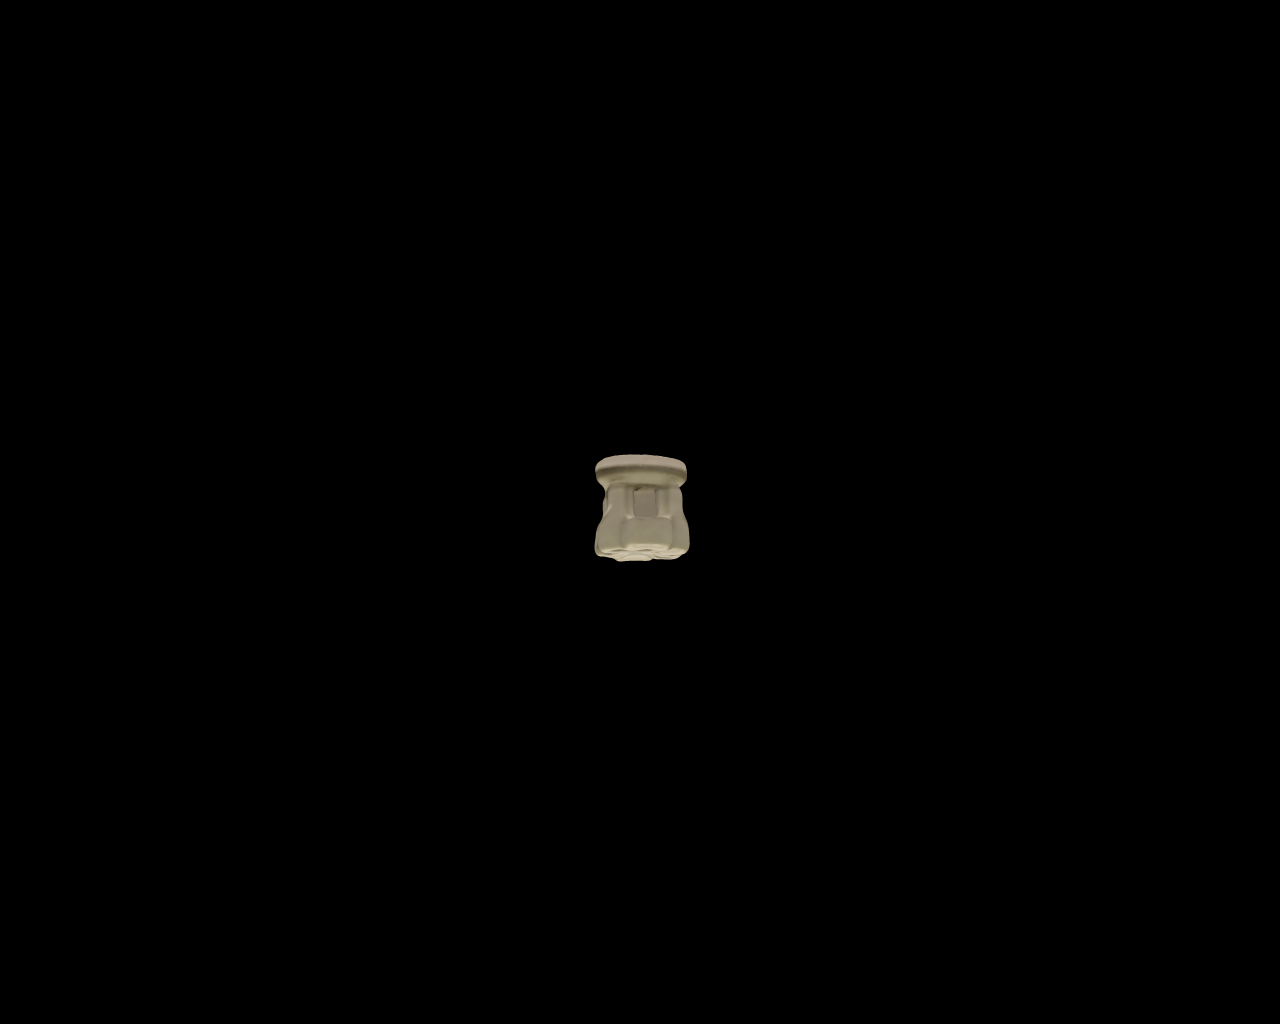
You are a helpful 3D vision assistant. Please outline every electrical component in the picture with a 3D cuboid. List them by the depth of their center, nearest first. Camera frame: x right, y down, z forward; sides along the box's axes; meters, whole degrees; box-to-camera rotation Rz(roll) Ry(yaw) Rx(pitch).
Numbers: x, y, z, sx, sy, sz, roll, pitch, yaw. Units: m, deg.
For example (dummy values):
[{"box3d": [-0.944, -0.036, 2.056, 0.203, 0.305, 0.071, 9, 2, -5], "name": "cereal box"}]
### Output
[{"box3d": [0.001, -0.003, 0.650, 0.058, 0.057, 0.078, 1, -9, -7], "name": "electrical component"}]
